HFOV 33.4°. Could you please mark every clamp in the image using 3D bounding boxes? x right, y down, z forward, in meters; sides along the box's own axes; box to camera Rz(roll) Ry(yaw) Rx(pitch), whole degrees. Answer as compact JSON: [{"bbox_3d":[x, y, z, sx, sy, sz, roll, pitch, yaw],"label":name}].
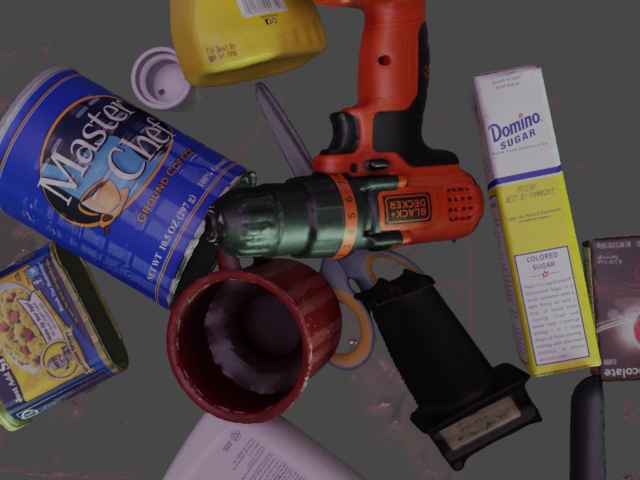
[{"bbox_3d":[0.156,0.164,0.600,0.120,0.039,0.171,40,94,13],"label":"clamp"}]

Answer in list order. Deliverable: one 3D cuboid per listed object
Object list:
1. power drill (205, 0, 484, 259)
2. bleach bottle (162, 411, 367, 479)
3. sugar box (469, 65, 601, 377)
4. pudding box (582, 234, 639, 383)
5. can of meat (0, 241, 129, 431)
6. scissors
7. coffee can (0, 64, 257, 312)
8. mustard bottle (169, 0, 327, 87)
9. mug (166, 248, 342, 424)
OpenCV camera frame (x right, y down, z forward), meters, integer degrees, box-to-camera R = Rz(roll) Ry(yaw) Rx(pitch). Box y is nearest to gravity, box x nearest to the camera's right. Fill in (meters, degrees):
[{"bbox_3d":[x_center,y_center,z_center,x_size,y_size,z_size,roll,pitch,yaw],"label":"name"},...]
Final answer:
[{"bbox_3d":[0.012,-0.083,0.636,0.184,0.057,0.188,-5,94,-31],"label":"power drill"},{"bbox_3d":[0.015,0.196,0.624,0.251,0.068,0.102,33,95,31],"label":"bleach bottle"},{"bbox_3d":[0.128,-0.012,0.645,0.048,0.093,0.176,-9,90,6],"label":"sugar box"},{"bbox_3d":[0.223,0.039,0.660,0.113,0.039,0.090,-4,90,7],"label":"pudding box"},{"bbox_3d":[-0.185,0.060,0.704,0.084,0.057,0.102,-27,88,4],"label":"can of meat"},{"bbox_3d":[-0.005,0.001,0.699,0.096,0.016,0.202,-44,86,7],"label":"scissors"},{"bbox_3d":[-0.126,-0.033,0.672,0.140,0.102,0.103,30,94,6],"label":"coffee can"},{"bbox_3d":[-0.068,-0.197,0.675,0.096,0.058,0.191,-17,87,-31],"label":"mustard bottle"},{"bbox_3d":[-0.038,0.045,0.659,0.093,0.081,0.117,-14,94,21],"label":"mug"}]
